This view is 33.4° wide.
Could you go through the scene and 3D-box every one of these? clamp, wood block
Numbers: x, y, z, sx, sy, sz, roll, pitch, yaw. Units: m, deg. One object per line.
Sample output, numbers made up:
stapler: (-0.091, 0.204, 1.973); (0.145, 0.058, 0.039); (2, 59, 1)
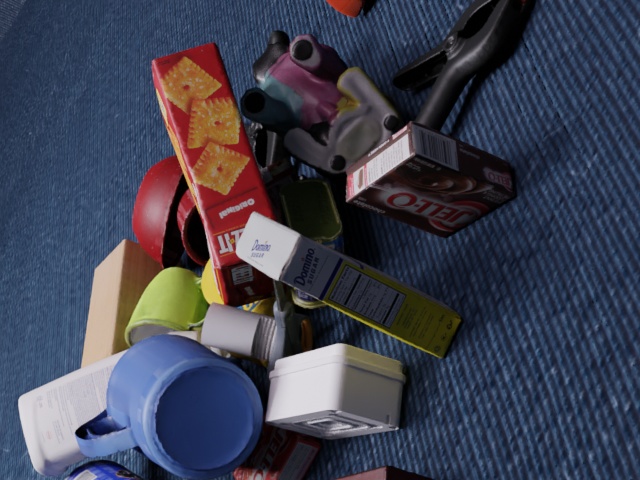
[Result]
clamp: (0.131, -0.164, 0.987); (0.172, 0.039, 0.120); (-44, 37, 35)
clamp: (-0.062, -0.144, 1.283); (0.210, 0.036, 0.165); (-108, 37, -49)
wood block: (-0.238, 0.116, 1.350); (0.091, 0.090, 0.206); (-39, 39, 40)

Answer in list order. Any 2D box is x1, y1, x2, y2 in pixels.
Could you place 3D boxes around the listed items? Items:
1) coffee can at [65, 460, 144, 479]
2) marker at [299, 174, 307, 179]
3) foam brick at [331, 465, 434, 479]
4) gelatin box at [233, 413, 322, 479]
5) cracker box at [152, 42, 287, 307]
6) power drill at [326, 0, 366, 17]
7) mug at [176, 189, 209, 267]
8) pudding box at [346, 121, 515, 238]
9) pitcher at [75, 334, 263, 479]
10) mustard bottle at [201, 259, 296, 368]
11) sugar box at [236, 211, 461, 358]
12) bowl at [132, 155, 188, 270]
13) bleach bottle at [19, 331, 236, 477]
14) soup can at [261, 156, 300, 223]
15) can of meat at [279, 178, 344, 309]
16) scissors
coffee can: (-0.221, 0.305, 1.169); (0.141, 0.102, 0.103); (3, 72, 60)
marker: (-0.050, -0.026, 1.210); (0.121, 0.020, 0.020); (-54, 31, 22)
foam brick: (0.047, 0.213, 0.838); (0.078, 0.052, 0.051); (-28, 46, 48)
gelatin box: (-0.042, 0.209, 1.014); (0.089, 0.030, 0.073); (-62, 29, 9)
cracker box: (-0.095, -0.056, 1.029); (0.164, 0.072, 0.214); (94, 159, -73)
power drill: (0.082, -0.320, 1.166); (0.188, 0.057, 0.184); (-26, 45, 46)
mug: (-0.123, -0.011, 1.266); (0.081, 0.093, 0.117); (-133, 33, -65)
pudding box: (0.092, -0.048, 0.892); (0.090, 0.113, 0.039); (-35, 44, 45)
pitcher: (-0.141, 0.166, 1.032); (0.149, 0.145, 0.243); (-67, 13, -9)
mustard bottle: (-0.071, 0.072, 1.133); (0.096, 0.058, 0.192); (-46, 34, 14)
sugar box: (0.023, 0.038, 0.877); (0.093, 0.176, 0.048); (26, 92, 61)
bowl: (-0.195, -0.044, 1.347); (0.162, 0.055, 0.162); (17, -91, -84)
bleach bottle: (-0.209, 0.175, 1.198); (0.251, 0.068, 0.102); (-23, 73, 9)
soup can: (-0.064, -0.037, 1.145); (0.102, 0.068, 0.068); (-27, 35, 0)
can of meat: (-0.007, 0.001, 1.038); (0.102, 0.057, 0.084); (-106, 9, -50)
scissors: (-0.038, 0.084, 0.966); (0.016, 0.201, 0.096); (14, 70, 17)
